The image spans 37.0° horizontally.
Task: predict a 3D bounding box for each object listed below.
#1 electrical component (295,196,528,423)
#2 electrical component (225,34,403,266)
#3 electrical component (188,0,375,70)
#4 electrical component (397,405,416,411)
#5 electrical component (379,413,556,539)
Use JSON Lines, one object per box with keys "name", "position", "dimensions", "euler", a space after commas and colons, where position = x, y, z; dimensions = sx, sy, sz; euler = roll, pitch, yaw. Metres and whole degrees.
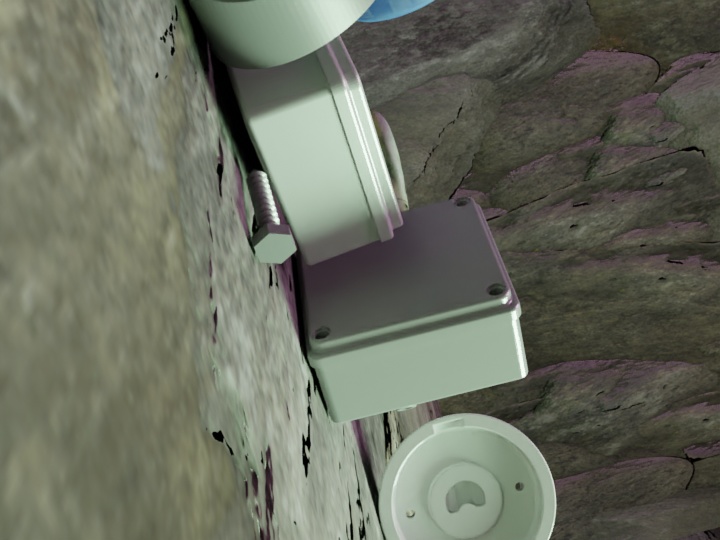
{"name": "electrical component", "position": [0.025, 0.019, 0.583], "dimensions": [0.108, 0.109, 0.056], "euler": [-101, 177, -57]}
{"name": "electrical component", "position": [-0.028, -0.078, 0.549], "dimensions": [0.108, 0.056, 0.108], "euler": [70, -1, -47]}
{"name": "electrical component", "position": [-0.035, -0.139, 0.487], "dimensions": [0.064, 0.099, 0.099], "euler": [57, 16, -57]}
{"name": "electrical component", "position": [0.032, 0.089, 0.921], "dimensions": [0.043, 0.043, 0.062], "euler": [61, 14, -75]}
{"name": "electrical component", "position": [0.064, 0.143, 0.680], "dimensions": [0.060, 0.108, 0.108], "euler": [112, -38, -86]}
